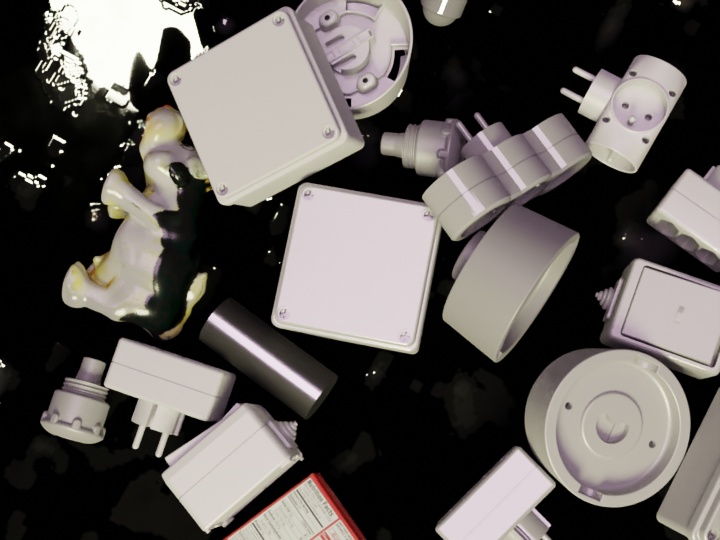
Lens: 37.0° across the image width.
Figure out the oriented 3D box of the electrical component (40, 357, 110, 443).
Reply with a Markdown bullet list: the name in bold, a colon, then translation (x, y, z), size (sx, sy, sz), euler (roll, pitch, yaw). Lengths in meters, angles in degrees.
- **electrical component**: translation (-0.210, 0.097, 0.812), size (0.048, 0.048, 0.062), euler (13, 76, 8)

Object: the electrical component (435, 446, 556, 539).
- **electrical component**: translation (0.109, 0.180, 0.763), size (0.083, 0.047, 0.075), euler (-45, 80, -2)

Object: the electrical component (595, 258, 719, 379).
- **electrical component**: translation (0.216, 0.032, 0.768), size (0.096, 0.061, 0.061), euler (20, 84, 8)

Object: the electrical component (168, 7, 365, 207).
- **electrical component**: translation (-0.069, -0.116, 0.787), size (0.109, 0.056, 0.108), euler (-26, 82, 16)

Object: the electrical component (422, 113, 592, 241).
- **electrical component**: translation (0.098, -0.082, 0.779), size (0.138, 0.052, 0.073), euler (-28, 78, -31)

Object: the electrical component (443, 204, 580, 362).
- **electrical component**: translation (0.101, 0.004, 0.764), size (0.060, 0.108, 0.108), euler (33, 86, 16)

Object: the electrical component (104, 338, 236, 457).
- **electrical component**: translation (-0.147, 0.100, 0.802), size (0.083, 0.047, 0.075), euler (18, 84, 8)

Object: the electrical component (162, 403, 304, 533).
- **electrical component**: translation (-0.089, 0.135, 0.783), size (0.096, 0.061, 0.061), euler (-41, 80, -1)

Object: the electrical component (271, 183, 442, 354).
- **electrical component**: translation (0.000, 0.000, 0.798), size (0.109, 0.056, 0.108), euler (10, 82, 7)

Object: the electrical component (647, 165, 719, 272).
- **electrical component**: translation (0.261, -0.050, 0.783), size (0.066, 0.047, 0.076), euler (37, 86, 9)

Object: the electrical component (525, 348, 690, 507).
- **electrical component**: translation (0.169, 0.106, 0.757), size (0.108, 0.060, 0.108), euler (-1, 93, -13)

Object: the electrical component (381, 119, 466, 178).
- **electrical component**: translation (0.047, -0.092, 0.814), size (0.062, 0.048, 0.048), euler (8, 82, 14)

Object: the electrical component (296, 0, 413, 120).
- **electrical component**: translation (-0.008, -0.166, 0.820), size (0.099, 0.064, 0.099), euler (-1, 81, 5)

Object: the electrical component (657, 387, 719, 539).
- **electrical component**: translation (0.276, 0.150, 0.729), size (0.109, 0.056, 0.108), euler (29, 85, -15)

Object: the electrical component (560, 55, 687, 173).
- **electrical component**: translation (0.190, -0.125, 0.803), size (0.079, 0.044, 0.077), euler (30, 85, 10)
